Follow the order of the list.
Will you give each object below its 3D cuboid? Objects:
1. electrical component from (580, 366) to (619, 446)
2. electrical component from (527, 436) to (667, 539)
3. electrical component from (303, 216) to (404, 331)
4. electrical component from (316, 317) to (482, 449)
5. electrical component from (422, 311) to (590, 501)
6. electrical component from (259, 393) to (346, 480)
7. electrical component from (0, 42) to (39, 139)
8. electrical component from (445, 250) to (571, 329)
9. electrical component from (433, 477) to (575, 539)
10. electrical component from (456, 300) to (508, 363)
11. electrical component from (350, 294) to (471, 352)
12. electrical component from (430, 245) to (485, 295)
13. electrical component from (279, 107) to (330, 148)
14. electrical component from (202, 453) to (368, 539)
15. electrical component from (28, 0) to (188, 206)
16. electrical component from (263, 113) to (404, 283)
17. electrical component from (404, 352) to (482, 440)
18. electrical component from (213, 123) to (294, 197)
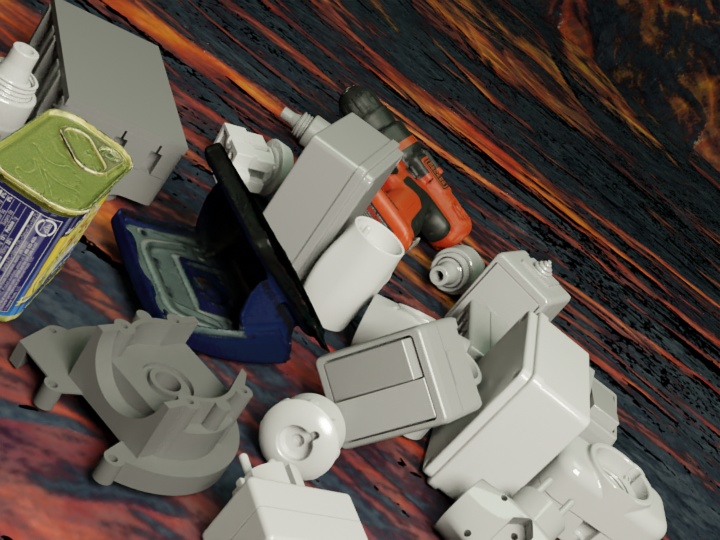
[{"bbox_3d":[0.165,0.116,0.849,0.062,0.061,0.096,38,23,-2],"label":"electrical component"},{"bbox_3d":[0.168,0.164,0.768,0.095,0.059,0.053,36,23,-6],"label":"electrical component"},{"bbox_3d":[0.000,0.000,0.802,0.043,0.077,0.079,43,24,11],"label":"electrical component"},{"bbox_3d":[0.017,0.074,0.680,0.061,0.096,0.061,-8,80,-60],"label":"electrical component"},{"bbox_3d":[0.101,0.097,0.731,0.056,0.108,0.108,39,23,-5],"label":"electrical component"},{"bbox_3d":[-0.029,0.093,0.634,0.048,0.048,0.062,41,16,6],"label":"electrical component"},{"bbox_3d":[-0.232,-0.119,0.704,0.043,0.062,0.043,31,24,-16],"label":"electrical component"},{"bbox_3d":[0.127,0.028,0.909,0.061,0.096,0.061,47,25,20],"label":"electrical component"},{"bbox_3d":[0.100,0.161,0.665,0.079,0.043,0.077,-37,72,-24],"label":"electrical component"},{"bbox_3d":[0.104,0.077,0.848,0.076,0.047,0.083,34,23,-9],"label":"electrical component"},{"bbox_3d":[0.039,0.053,0.798,0.077,0.044,0.079,27,4,5],"label":"electrical component"},{"bbox_3d":[0.083,0.001,0.963,0.043,0.043,0.062,45,25,15],"label":"electrical component"},{"bbox_3d":[-0.049,-0.134,1.031,0.061,0.035,0.035,35,23,-3],"label":"electrical component"},{"bbox_3d":[-0.043,0.125,0.550,0.066,0.047,0.076,19,30,-37],"label":"electrical component"},{"bbox_3d":[-0.187,-0.119,0.768,0.089,0.061,0.150,22,28,-33],"label":"electrical component"},{"bbox_3d":[-0.027,-0.057,0.829,0.056,0.108,0.108,36,23,2],"label":"electrical component"},{"bbox_3d":[0.046,0.083,0.730,0.044,0.065,0.044,31,24,-15],"label":"electrical component"},{"bbox_3d":[-0.088,-0.087,0.876,0.055,0.048,0.066,12,34,-33],"label":"electrical component"}]
